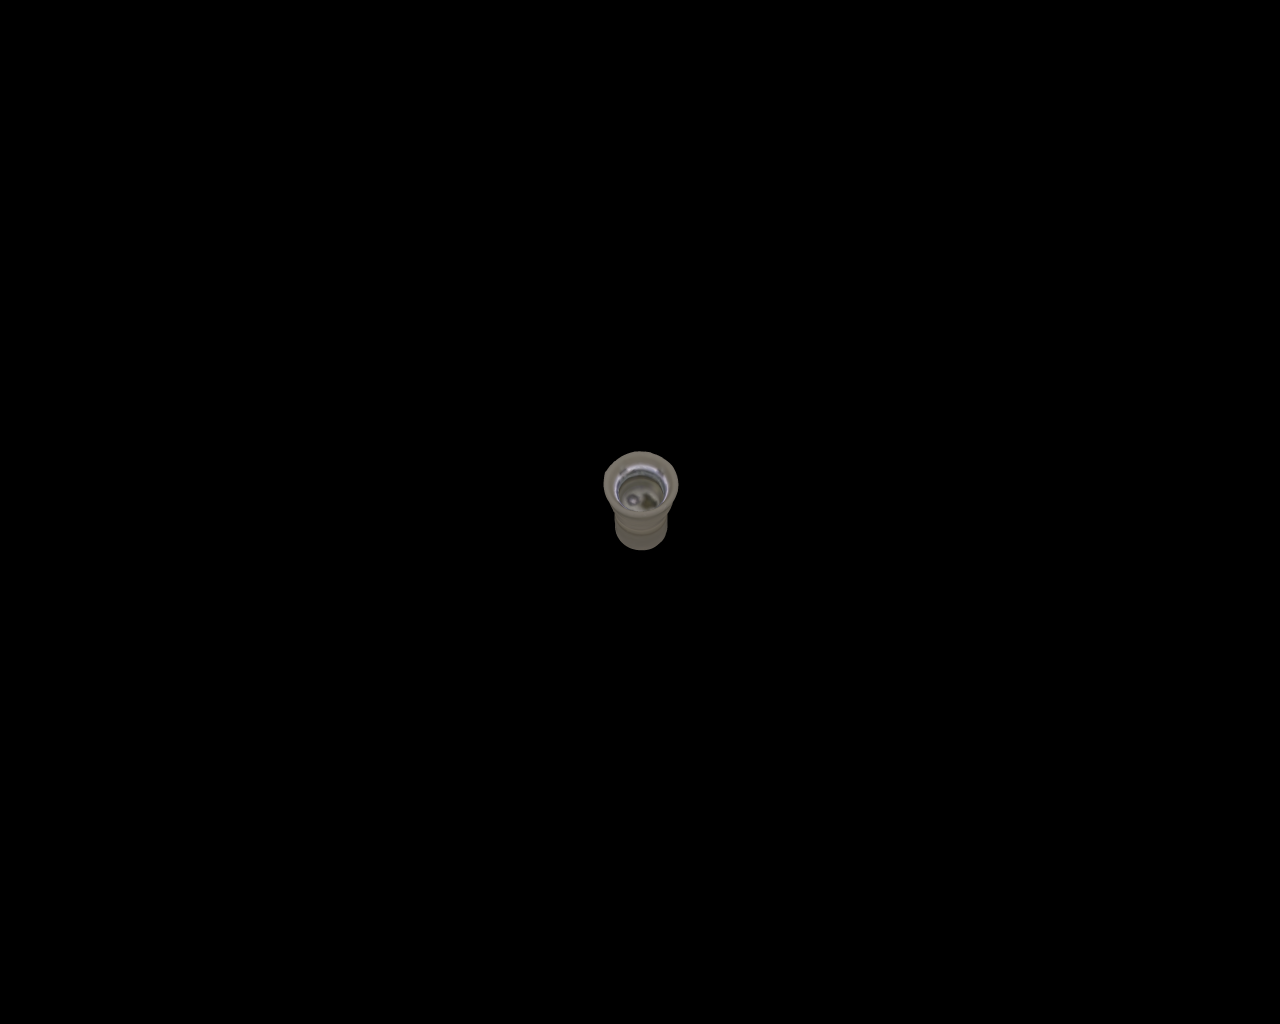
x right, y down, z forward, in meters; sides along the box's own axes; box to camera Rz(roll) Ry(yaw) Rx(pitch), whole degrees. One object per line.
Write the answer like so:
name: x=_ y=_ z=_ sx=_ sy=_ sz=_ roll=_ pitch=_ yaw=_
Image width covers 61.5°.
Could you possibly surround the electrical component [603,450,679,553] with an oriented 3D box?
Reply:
electrical component: x=0.001 y=-0.003 z=0.650 sx=0.044 sy=0.044 sz=0.065 roll=0 pitch=-27 yaw=0
